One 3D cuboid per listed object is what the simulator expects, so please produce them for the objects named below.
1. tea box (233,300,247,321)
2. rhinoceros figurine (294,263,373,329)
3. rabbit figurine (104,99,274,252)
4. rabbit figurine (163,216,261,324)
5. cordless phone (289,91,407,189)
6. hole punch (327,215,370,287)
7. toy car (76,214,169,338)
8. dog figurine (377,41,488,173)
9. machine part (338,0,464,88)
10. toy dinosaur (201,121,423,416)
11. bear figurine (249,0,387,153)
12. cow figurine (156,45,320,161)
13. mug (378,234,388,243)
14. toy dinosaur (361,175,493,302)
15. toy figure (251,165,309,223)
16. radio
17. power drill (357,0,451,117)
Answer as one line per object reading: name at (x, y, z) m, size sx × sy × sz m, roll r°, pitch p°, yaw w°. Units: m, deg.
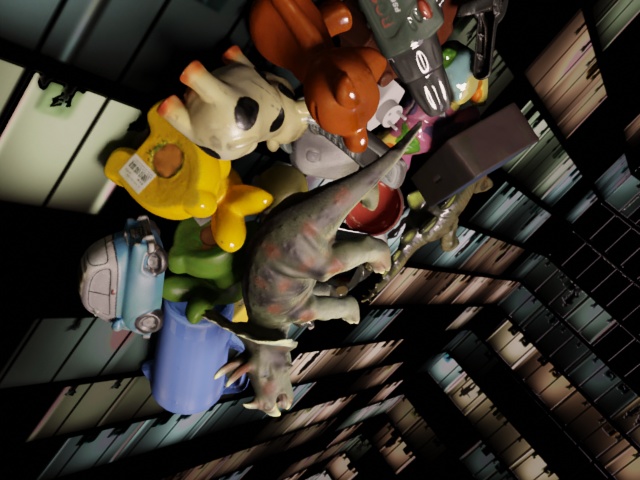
tea box at (-0.102, 0.103, 0.990) m, size 0.098 × 0.068 × 0.169 m, roll -47°, pitch 151°, yaw 11°
rhinoceros figurine at (0.017, 0.084, 0.983) m, size 0.190 × 0.073 × 0.112 m, roll -39°, pitch 169°, yaw -26°
rabbit figurine at (-0.132, -0.070, 0.633) m, size 0.122 × 0.162 × 0.173 m, roll -55°, pitch 170°, yaw 1°
rabbit figurine at (-0.140, 0.046, 0.759) m, size 0.159 × 0.121 × 0.170 m, roll -44°, pitch 152°, yaw -22°
cordless phone at (0.044, -0.113, 0.724) m, size 0.089 × 0.184 × 0.146 m, roll -32°, pitch 152°, yaw -26°
hole punch at (-0.002, -0.002, 0.789) m, size 0.116 × 0.092 × 0.142 m, roll 9°, pitch 130°, yaw -23°
toy car at (-0.254, 0.049, 0.683) m, size 0.103 × 0.109 × 0.161 m, roll -3°, pitch 129°, yaw -27°
dog figurine at (0.142, -0.184, 0.833) m, size 0.219 × 0.109 × 0.191 m, roll -33°, pitch 153°, yaw -8°
machine part at (0.107, -0.285, 0.689) m, size 0.179 × 0.056 × 0.179 m, roll -30°, pitch 150°, yaw -20°
toy dinosaur at (-0.028, 0.028, 0.654) m, size 0.192 × 0.131 × 0.404 m, roll -4°, pitch 126°, yaw -33°
bear figurine at (0.014, -0.195, 0.550) m, size 0.132 × 0.196 × 0.120 m, roll -38°, pitch 150°, yaw -6°
cow figurine at (-0.073, -0.141, 0.584) m, size 0.085 × 0.127 × 0.195 m, roll -39°, pitch -170°, yaw 28°
mug at (0.091, -0.021, 1.040) m, size 0.109 × 0.081 × 0.107 m, roll -36°, pitch 143°, yaw -2°
toy dinosaur at (0.233, -0.059, 1.081) m, size 0.471 × 0.105 × 0.198 m, roll -58°, pitch 153°, yaw -4°
toy figure at (-0.054, -0.044, 0.819) m, size 0.089 × 0.082 × 0.180 m, roll -39°, pitch 150°, yaw -12°
radio at (0.241, -0.130, 0.869) m, size 0.131 × 0.073 × 0.229 m, roll -31°, pitch 177°, yaw -8°
power drill at (0.142, -0.271, 0.563) m, size 0.207 × 0.232 × 0.086 m, roll -29°, pitch -162°, yaw 33°
